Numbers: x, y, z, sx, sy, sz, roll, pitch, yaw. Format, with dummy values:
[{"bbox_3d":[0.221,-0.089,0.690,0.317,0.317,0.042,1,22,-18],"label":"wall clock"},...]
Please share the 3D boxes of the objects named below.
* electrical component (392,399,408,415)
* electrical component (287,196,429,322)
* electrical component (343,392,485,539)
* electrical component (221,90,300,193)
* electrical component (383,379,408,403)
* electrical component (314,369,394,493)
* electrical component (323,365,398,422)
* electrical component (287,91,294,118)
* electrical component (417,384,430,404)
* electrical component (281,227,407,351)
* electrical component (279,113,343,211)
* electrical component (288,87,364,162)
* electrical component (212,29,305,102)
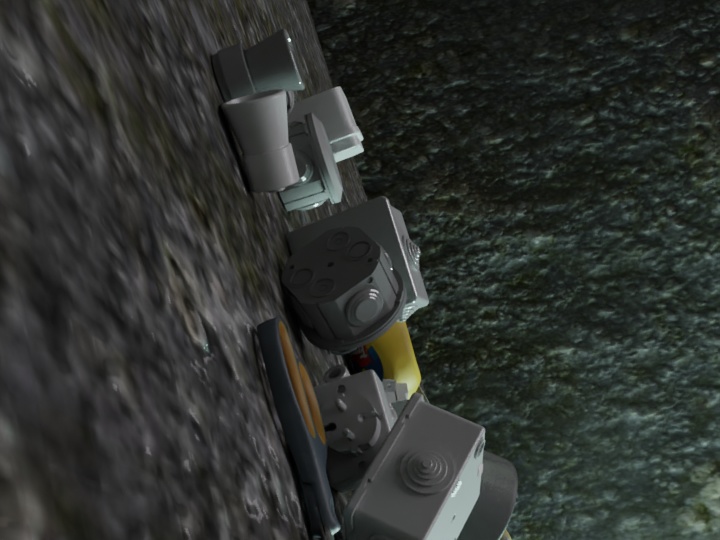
[{"bbox_3d":[0.032,0.162,0.898,0.096,0.061,0.061,-87,160,-59],"label":"electrical component"},{"bbox_3d":[0.000,0.000,0.856,0.048,0.100,0.099,22,50,-69],"label":"electrical component"},{"bbox_3d":[0.034,0.135,0.627,0.099,0.048,0.099,-55,157,-33],"label":"electrical component"},{"bbox_3d":[-0.064,-0.085,0.727,0.044,0.044,0.065,-96,173,-74],"label":"electrical component"},{"bbox_3d":[0.025,0.134,0.975,0.055,0.048,0.066,-95,-171,-69],"label":"electrical component"},{"bbox_3d":[-0.005,0.099,0.678,0.076,0.047,0.065,63,10,-70],"label":"electrical component"},{"bbox_3d":[-0.005,0.094,0.749,0.048,0.048,0.062,-102,167,-58],"label":"electrical component"},{"bbox_3d":[-0.072,-0.129,0.823,0.078,0.040,0.040,-92,164,-77],"label":"electrical component"},{"bbox_3d":[0.038,0.121,1.123,0.099,0.064,0.099,-18,90,-87],"label":"electrical component"},{"bbox_3d":[-0.012,0.013,0.754,0.080,0.080,0.051,-104,170,-49],"label":"electrical component"},{"bbox_3d":[-0.048,-0.091,0.926,0.080,0.051,0.080,-18,90,-87],"label":"electrical component"},{"bbox_3d":[-0.041,-0.130,1.030,0.113,0.078,0.057,-52,121,-86],"label":"electrical component"},{"bbox_3d":[-0.072,-0.141,0.760,0.045,0.055,0.045,-17,90,-87],"label":"electrical component"}]
